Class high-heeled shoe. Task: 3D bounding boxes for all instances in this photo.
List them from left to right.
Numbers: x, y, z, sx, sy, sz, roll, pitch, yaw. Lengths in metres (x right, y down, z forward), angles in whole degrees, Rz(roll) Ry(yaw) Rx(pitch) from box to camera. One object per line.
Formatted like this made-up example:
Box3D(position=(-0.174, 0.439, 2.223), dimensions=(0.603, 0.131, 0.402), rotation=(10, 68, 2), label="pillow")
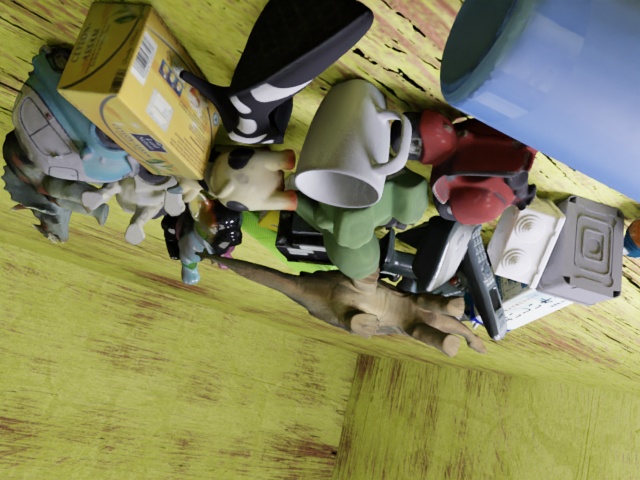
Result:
Box3D(position=(-0.019, -0.130, 0.477), dimensions=(0.249, 0.086, 0.145), rotation=(4, 166, 46), label="high-heeled shoe")

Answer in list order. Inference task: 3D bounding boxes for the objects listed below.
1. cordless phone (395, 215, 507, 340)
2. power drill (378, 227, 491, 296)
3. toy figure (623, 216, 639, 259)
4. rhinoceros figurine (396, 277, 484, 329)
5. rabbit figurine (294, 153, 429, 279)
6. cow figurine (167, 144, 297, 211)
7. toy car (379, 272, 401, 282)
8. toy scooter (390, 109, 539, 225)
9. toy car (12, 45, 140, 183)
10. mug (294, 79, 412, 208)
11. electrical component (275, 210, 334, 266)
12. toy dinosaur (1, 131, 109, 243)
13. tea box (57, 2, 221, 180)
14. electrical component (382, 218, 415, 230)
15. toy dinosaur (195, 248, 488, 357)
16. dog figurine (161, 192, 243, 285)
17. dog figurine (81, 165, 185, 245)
Box3D(position=(0.183, 0.052, 0.684), dimensions=(0.089, 0.184, 0.146), rotation=(-22, 179, 33), label="cordless phone")
Box3D(position=(0.193, 0.038, 0.903), dimensions=(0.207, 0.086, 0.232), rotation=(11, 158, -15), label="power drill")
Box3D(position=(0.384, -0.012, 0.584), dimensions=(0.064, 0.058, 0.154), rotation=(21, 169, -2), label="toy figure")
Box3D(position=(0.240, 0.111, 1.045), dimensions=(0.191, 0.112, 0.073), rotation=(17, 164, 20), label="rhinoceros figurine")
Box3D(position=(0.030, -0.025, 0.651), dimensions=(0.159, 0.121, 0.170), rotation=(41, 148, 30), label="rabbit figurine")
Box3D(position=(-0.116, -0.081, 0.661), dimensions=(0.127, 0.085, 0.195), rotation=(-4, -165, -24), label="cow figurine")
Box3D(position=(0.101, 0.058, 1.085), dimensions=(0.073, 0.056, 0.202), rotation=(12, 167, -17), label="toy car")
Box3D(position=(0.164, -0.072, 0.534), dimensions=(0.135, 0.075, 0.183), rotation=(0, 155, 37), label="toy scooter")
Box3D(position=(-0.277, -0.123, 0.590), dimensions=(0.161, 0.103, 0.109), rotation=(56, 157, -12), label="toy car")
Box3D(position=(0.034, -0.095, 0.496), dimensions=(0.080, 0.107, 0.110), rotation=(26, 157, -39), label="mug")
Box3D(position=(-0.002, -0.002, 0.784), dimensions=(0.115, 0.058, 0.134), rotation=(4, 165, 6), label="electrical component")
Box3D(position=(-0.418, -0.113, 0.830), dimensions=(0.192, 0.131, 0.404), rotation=(16, 158, -10), label="toy dinosaur")
Box3D(position=(-0.166, -0.139, 0.534), dimensions=(0.068, 0.098, 0.169), rotation=(10, 162, 15), label="tea box")
Box3D(position=(0.094, -0.038, 0.805), dimensions=(0.094, 0.021, 0.063), rotation=(16, 165, -11), label="electrical component")
Box3D(position=(0.045, 0.091, 0.808), dimensions=(0.471, 0.105, 0.198), rotation=(22, 167, -15), label="toy dinosaur")
Box3D(position=(-0.194, -0.038, 0.905), dimensions=(0.108, 0.192, 0.219), rotation=(-17, 151, -29), label="dog figurine")
Box3D(position=(-0.244, -0.098, 0.807), dimensions=(0.121, 0.172, 0.191), rotation=(53, -168, -15), label="dog figurine")
